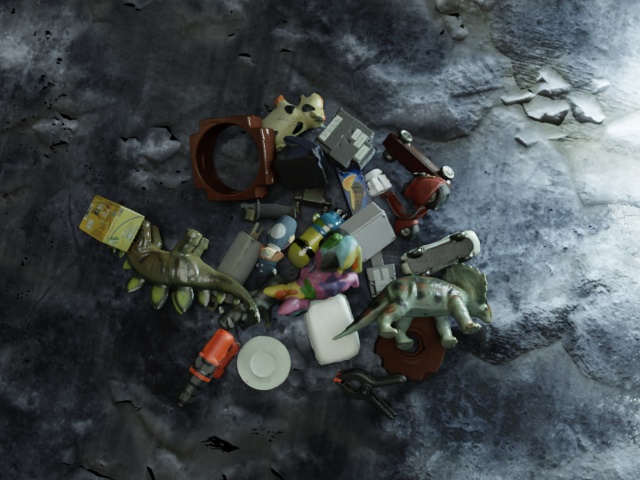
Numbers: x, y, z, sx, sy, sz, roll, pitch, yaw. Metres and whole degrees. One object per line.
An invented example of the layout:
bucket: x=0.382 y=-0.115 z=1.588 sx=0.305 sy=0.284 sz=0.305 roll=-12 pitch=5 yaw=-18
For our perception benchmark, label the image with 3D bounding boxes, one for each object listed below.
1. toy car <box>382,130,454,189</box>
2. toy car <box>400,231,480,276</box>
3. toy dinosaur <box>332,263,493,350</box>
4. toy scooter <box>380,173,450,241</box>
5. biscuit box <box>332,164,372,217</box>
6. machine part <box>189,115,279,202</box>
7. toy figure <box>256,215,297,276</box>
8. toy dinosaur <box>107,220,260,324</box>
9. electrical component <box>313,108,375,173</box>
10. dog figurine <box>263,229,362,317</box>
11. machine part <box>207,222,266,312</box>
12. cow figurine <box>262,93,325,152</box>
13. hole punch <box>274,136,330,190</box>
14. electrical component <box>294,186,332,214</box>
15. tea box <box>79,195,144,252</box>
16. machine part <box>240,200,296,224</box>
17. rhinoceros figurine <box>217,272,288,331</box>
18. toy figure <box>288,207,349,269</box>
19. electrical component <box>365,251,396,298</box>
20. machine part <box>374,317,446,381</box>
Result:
toy car: x=0.244 y=-0.191 z=1.341 sx=0.202 sy=0.089 sz=0.053 roll=43 pitch=48 yaw=7
toy car: x=0.296 y=0.038 z=1.326 sx=0.202 sy=0.056 sz=0.073 roll=-21 pitch=90 yaw=-1
toy dinosaur: x=0.228 y=0.144 z=1.235 sx=0.405 sy=0.131 sz=0.192 roll=3 pitch=51 yaw=-7
toy scooter: x=0.223 y=-0.099 z=1.319 sx=0.135 sy=0.075 sz=0.183 roll=47 pitch=119 yaw=20
biscuit box: x=0.076 y=-0.155 z=1.349 sx=0.063 sy=0.059 sz=0.202 roll=-19 pitch=83 yaw=0
machine part: x=-0.208 y=-0.197 z=1.310 sx=0.202 sy=0.087 sz=0.200 roll=-2 pitch=100 yaw=20
toy figure: x=-0.109 y=0.014 z=1.291 sx=0.057 sy=0.064 sz=0.154 roll=43 pitch=64 yaw=-35
toy dinosaur: x=-0.332 y=0.073 z=1.272 sx=0.472 sy=0.105 sz=0.198 roll=12 pitch=80 yaw=22
electrical component: x=0.065 y=-0.232 z=1.300 sx=0.134 sy=0.058 sz=0.115 roll=41 pitch=88 yaw=6
dog figurine: x=-0.019 y=0.086 z=1.229 sx=0.219 sy=0.191 sz=0.109 roll=-24 pitch=51 yaw=-23
machine part: x=-0.206 y=0.068 z=1.318 sx=0.079 sy=0.079 sz=0.243 roll=29 pitch=84 yaw=4
cow figurine: x=-0.070 y=-0.297 z=1.357 sx=0.195 sy=0.085 sz=0.127 roll=-43 pitch=82 yaw=-4
hole punch: x=-0.038 y=-0.191 z=1.311 sx=0.116 sy=0.142 sz=0.092 roll=0 pitch=52 yaw=17
electrical component: x=-0.020 y=-0.104 z=1.355 sx=0.102 sy=0.045 sz=0.078 roll=5 pitch=55 yaw=-1
tea box: x=-0.504 y=-0.042 z=1.293 sx=0.170 sy=0.068 sz=0.098 roll=21 pitch=83 yaw=46
machine part: x=-0.129 y=-0.067 z=1.340 sx=0.139 sy=0.084 sz=0.039 roll=1 pitch=56 yaw=-8
rhinoceros figurine: x=-0.154 y=0.154 z=1.282 sx=0.190 sy=0.112 sz=0.073 roll=-36 pitch=43 yaw=-9
toy figure: x=-0.005 y=-0.006 z=1.317 sx=0.180 sy=0.089 sz=0.082 roll=-48 pitch=47 yaw=0
electrical component: x=0.149 y=0.080 z=1.326 sx=0.075 sy=0.048 sz=0.119 roll=-7 pitch=85 yaw=-1
machine part: x=0.219 y=0.252 z=1.300 sx=0.179 sy=0.056 sz=0.179 roll=0 pitch=84 yaw=0
